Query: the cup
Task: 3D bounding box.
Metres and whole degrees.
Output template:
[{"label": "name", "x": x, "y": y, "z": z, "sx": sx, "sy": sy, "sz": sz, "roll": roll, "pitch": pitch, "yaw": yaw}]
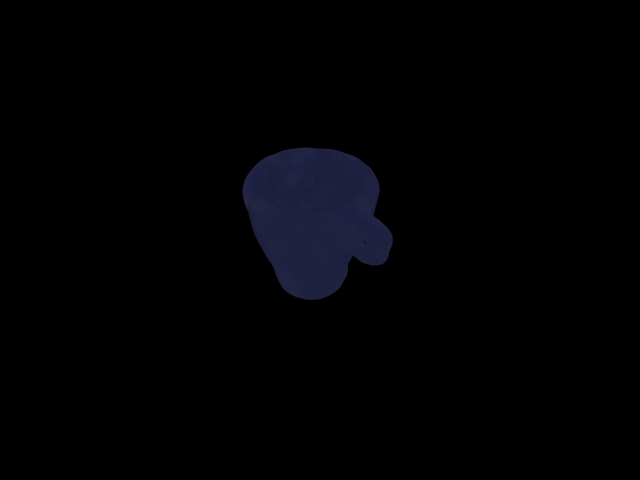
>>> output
[{"label": "cup", "x": 0.004, "y": 0.001, "z": 0.400, "sx": 0.092, "sy": 0.095, "sz": 0.117, "roll": -30, "pitch": 49, "yaw": -31}]
